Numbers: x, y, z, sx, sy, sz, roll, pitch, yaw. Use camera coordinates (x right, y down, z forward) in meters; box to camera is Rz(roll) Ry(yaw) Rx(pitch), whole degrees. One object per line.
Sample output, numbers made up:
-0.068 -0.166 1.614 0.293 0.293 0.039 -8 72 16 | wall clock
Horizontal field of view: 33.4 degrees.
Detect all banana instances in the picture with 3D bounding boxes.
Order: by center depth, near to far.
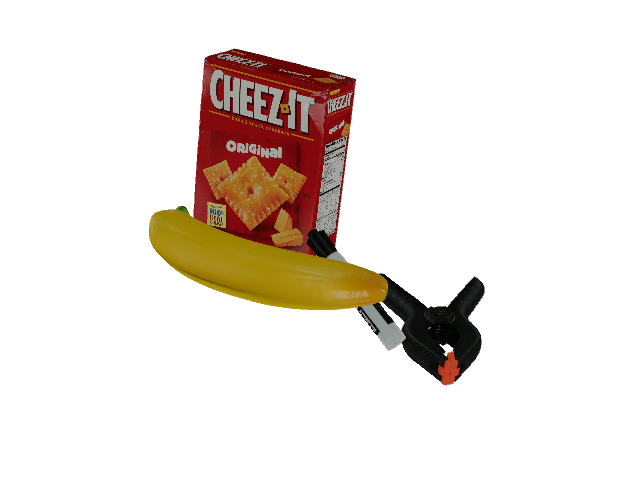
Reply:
-0.051 0.009 0.698 0.198 0.037 0.069 21 38 36 | banana

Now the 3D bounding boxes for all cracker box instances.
-0.058 -0.093 1.211 0.164 0.214 0.072 18 26 24 | cracker box

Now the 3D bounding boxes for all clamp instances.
0.127 0.082 1.079 0.120 0.039 0.171 -7 34 -9 | clamp

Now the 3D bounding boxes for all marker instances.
0.027 0.038 0.886 0.020 0.121 0.020 -33 -17 -12 | marker
